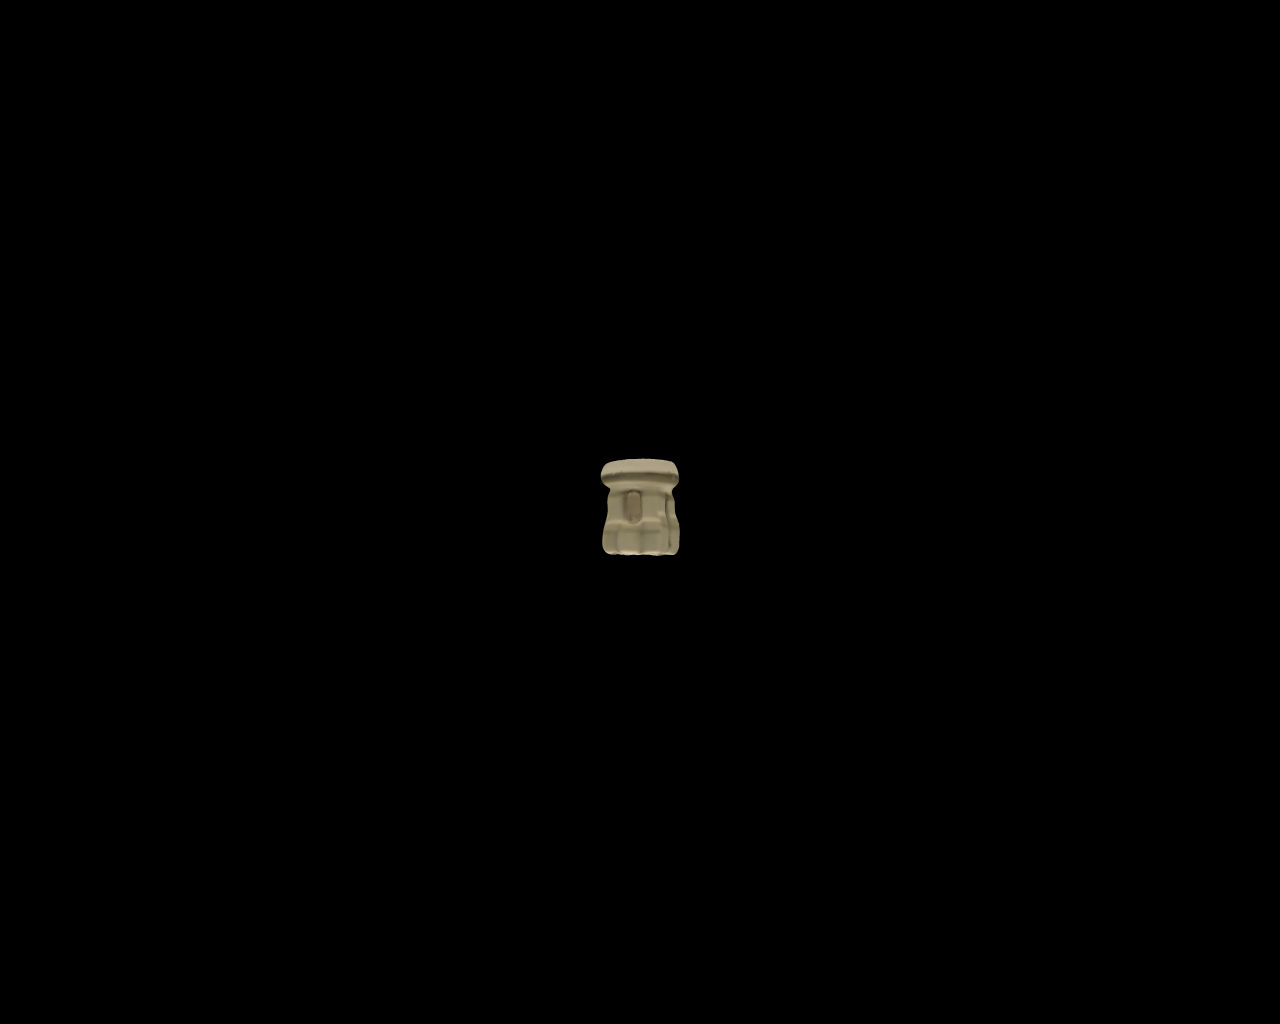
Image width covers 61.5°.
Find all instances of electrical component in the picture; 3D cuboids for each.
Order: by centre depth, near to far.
[{"bbox_3d":[0.001,-0.003,0.650,0.048,0.055,0.066,-1,-5,15],"label":"electrical component"}]
